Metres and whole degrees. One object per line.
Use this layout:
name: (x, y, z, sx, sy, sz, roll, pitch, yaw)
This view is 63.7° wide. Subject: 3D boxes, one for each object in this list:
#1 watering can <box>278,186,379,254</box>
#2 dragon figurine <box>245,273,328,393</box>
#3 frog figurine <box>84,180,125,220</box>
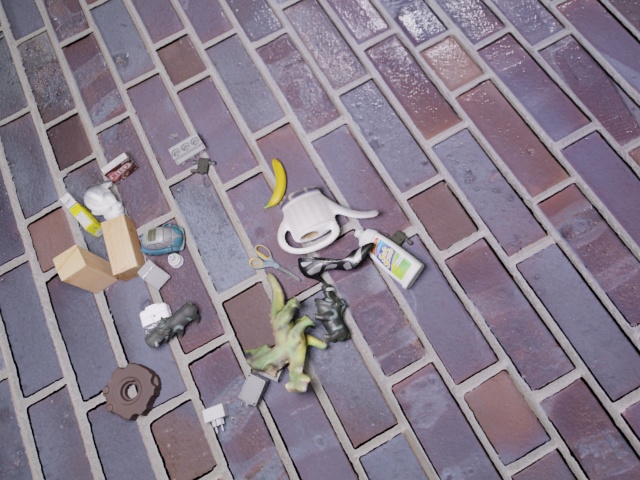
watering can: (0.005, -0.088, 1.756, 0.348, 0.102, 0.228, -25, 68, -1)
dragon figurine: (-0.136, 0.306, 1.621, 0.244, 0.119, 0.417, -37, 54, -10)
frog figurine: (-0.784, -0.125, 1.873, 0.136, 0.123, 0.161, -30, 76, 32)
